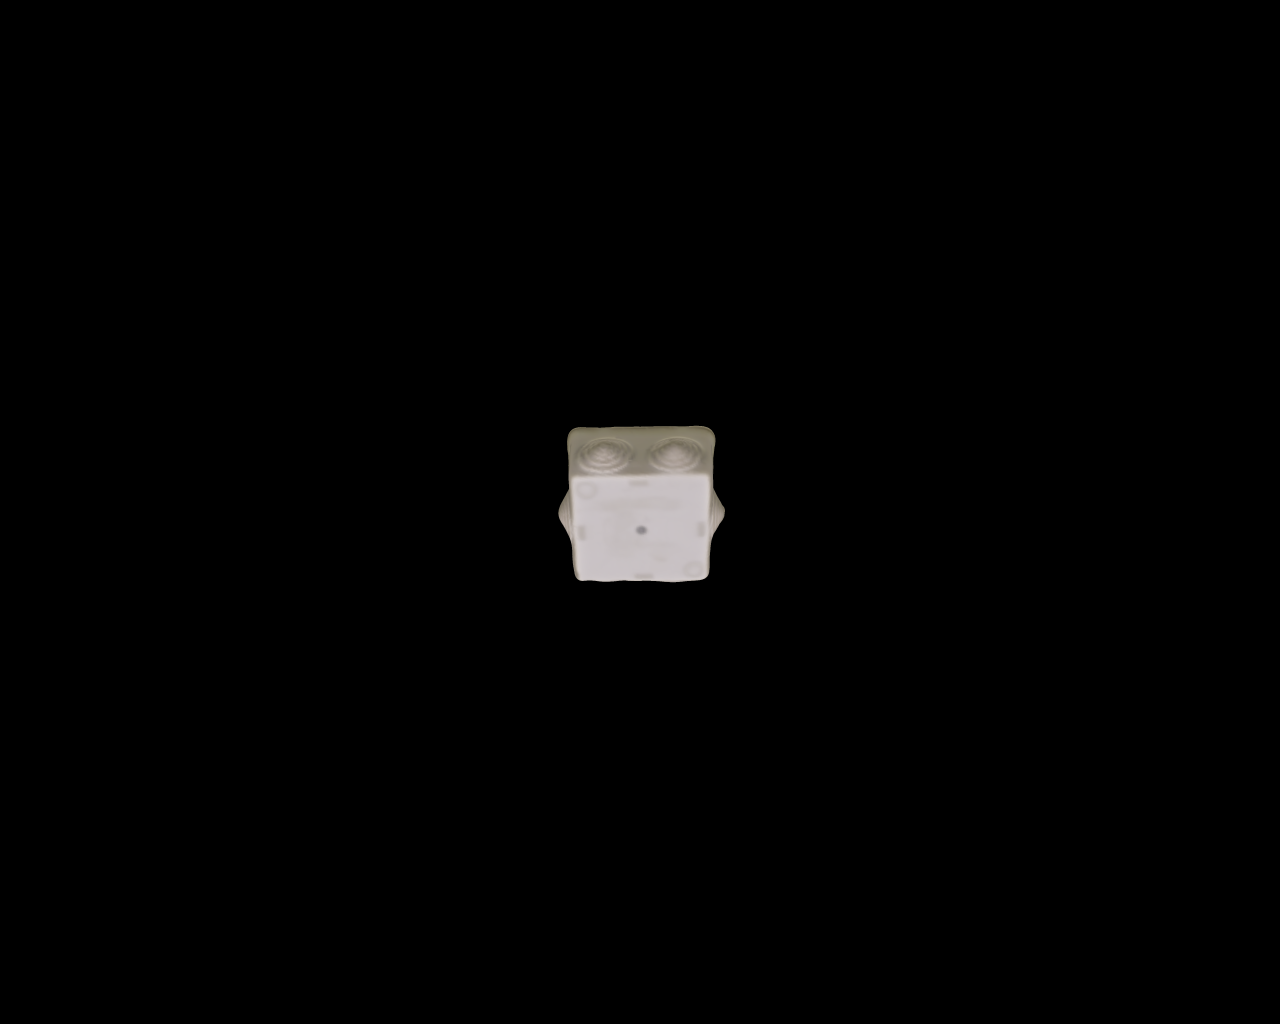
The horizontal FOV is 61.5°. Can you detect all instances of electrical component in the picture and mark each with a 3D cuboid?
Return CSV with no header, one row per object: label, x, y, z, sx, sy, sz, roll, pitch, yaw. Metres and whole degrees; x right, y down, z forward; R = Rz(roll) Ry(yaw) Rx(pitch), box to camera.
electrical component,0.001,-0.003,0.650,0.100,0.099,0.048,0,37,0
